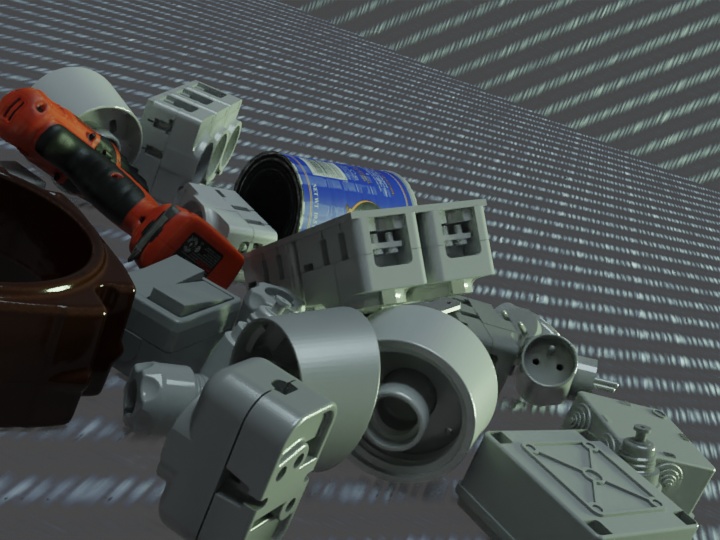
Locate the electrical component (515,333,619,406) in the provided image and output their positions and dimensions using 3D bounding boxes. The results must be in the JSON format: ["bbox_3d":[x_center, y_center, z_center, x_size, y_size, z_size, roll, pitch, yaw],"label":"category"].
[{"bbox_3d":[0.166,0.084,0.860,0.079,0.044,0.077,13,-17,8],"label":"electrical component"}]

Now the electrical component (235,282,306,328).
[{"bbox_3d":[-0.066,0.044,0.739,0.043,0.062,0.043,20,19,-7],"label":"electrical component"}]

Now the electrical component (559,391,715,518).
[{"bbox_3d":[0.206,0.139,0.814,0.100,0.048,0.099,15,20,-22],"label":"electrical component"}]

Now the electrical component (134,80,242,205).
[{"bbox_3d":[-0.167,-0.123,1.043,0.062,0.089,0.150,23,18,1],"label":"electrical component"}]

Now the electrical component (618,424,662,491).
[{"bbox_3d":[0.187,0.145,0.739,0.040,0.078,0.040,8,11,-1],"label":"electrical component"}]

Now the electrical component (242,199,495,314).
[{"bbox_3d":[0.000,0.000,0.777,0.105,0.060,0.186,-7,-4,-29],"label":"electrical component"}]

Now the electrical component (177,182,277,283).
[{"bbox_3d":[-0.120,-0.032,0.905,0.056,0.050,0.089,8,24,-39],"label":"electrical component"}]

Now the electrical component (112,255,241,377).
[{"bbox_3d":[-0.124,0.031,0.708,0.062,0.061,0.096,29,19,17],"label":"electrical component"}]

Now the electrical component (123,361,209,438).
[{"bbox_3d":[-0.104,0.077,0.628,0.062,0.043,0.043,10,22,-28],"label":"electrical component"}]

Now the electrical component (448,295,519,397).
[{"bbox_3d":[0.094,0.062,0.894,0.056,0.050,0.089,16,19,-16],"label":"electrical component"}]

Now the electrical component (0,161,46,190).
[{"bbox_3d":[-0.258,-0.042,0.778,0.077,0.047,0.066,32,20,26],"label":"electrical component"}]

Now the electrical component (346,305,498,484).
[{"bbox_3d":[0.028,0.083,0.677,0.108,0.108,0.060,26,24,8],"label":"electrical component"}]

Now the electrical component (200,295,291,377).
[{"bbox_3d":[-0.071,0.052,0.697,0.040,0.078,0.040,34,7,-5],"label":"electrical component"}]

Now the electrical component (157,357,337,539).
[{"bbox_3d":[-0.061,0.096,0.547,0.059,0.095,0.054,30,20,20],"label":"electrical component"}]

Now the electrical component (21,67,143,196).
[{"bbox_3d":[-0.239,-0.116,0.925,0.099,0.099,0.064,-1,36,-50],"label":"electrical component"}]

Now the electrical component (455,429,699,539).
[{"bbox_3d":[0.136,0.152,0.681,0.109,0.056,0.109,6,24,-40],"label":"electrical component"}]

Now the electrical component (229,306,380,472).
[{"bbox_3d":[-0.035,0.071,0.642,0.064,0.099,0.099,1,27,-35],"label":"electrical component"}]

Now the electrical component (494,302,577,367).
[{"bbox_3d":[0.144,0.058,0.943,0.077,0.044,0.079,37,-8,36],"label":"electrical component"}]
